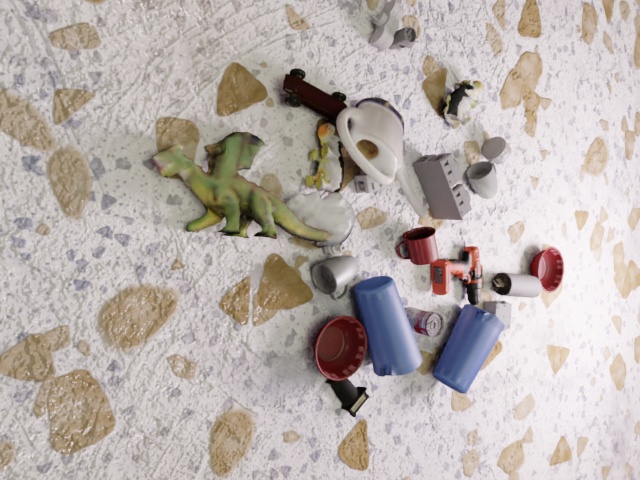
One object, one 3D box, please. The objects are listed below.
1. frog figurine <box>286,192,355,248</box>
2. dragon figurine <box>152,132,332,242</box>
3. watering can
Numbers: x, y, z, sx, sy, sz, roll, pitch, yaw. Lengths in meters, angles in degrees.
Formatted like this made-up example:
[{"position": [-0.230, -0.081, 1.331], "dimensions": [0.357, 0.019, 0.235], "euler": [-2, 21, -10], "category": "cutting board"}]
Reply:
[{"position": [0.004, -0.061, 1.222], "dimensions": [0.138, 0.124, 0.157], "euler": [-46, 129, -3], "category": "frog figurine"}, {"position": [-0.157, -0.121, 1.113], "dimensions": [0.410, 0.121, 0.245], "euler": [5, 80, -30], "category": "dragon figurine"}, {"position": [0.168, -0.219, 1.297], "dimensions": [0.343, 0.103, 0.230], "euler": [39, 47, -28], "category": "watering can"}]
